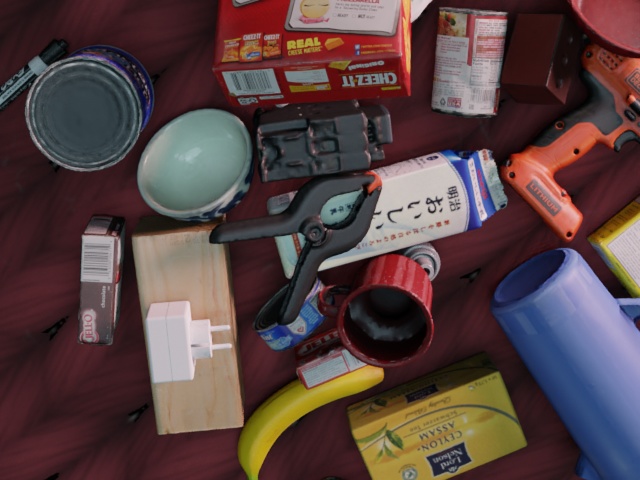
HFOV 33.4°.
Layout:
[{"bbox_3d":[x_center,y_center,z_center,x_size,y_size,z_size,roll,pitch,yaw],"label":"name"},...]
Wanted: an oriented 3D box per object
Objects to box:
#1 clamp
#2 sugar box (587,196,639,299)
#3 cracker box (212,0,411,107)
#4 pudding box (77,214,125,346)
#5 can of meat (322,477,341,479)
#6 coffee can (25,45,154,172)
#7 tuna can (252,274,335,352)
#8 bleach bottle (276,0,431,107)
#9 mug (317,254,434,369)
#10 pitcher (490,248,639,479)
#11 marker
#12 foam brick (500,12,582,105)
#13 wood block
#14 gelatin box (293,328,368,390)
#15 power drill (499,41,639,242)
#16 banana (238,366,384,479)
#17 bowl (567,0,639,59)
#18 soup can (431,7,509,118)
[{"bbox_3d":[-0.007,0.001,1.022,0.171,0.039,0.120,-29,113,0],"label":"clamp"},{"bbox_3d":[0.380,-0.021,1.122,0.176,0.048,0.093,-39,103,2],"label":"sugar box"},{"bbox_3d":[-0.002,-0.226,0.953,0.164,0.072,0.213,-3,63,11],"label":"cracker box"},{"bbox_3d":[-0.219,0.039,1.069,0.039,0.090,0.113,5,103,-8],"label":"pudding box"},{"bbox_3d":[0.013,0.321,1.160,0.057,0.084,0.102,19,102,-9],"label":"can of meat"},{"bbox_3d":[-0.212,-0.127,1.001,0.102,0.140,0.103,-1,104,-4],"label":"coffee can"},{"bbox_3d":[-0.026,0.074,1.094,0.086,0.086,0.033,-39,106,6],"label":"tuna can"},{"bbox_3d":[0.048,-0.228,1.035,0.251,0.068,0.102,-26,104,0],"label":"bleach bottle"},{"bbox_3d":[0.056,0.065,1.048,0.117,0.081,0.093,5,116,8],"label":"mug"},{"bbox_3d":[0.294,0.125,1.112,0.149,0.145,0.243,-43,103,-29],"label":"pitcher"},{"bbox_3d":[-0.295,-0.155,1.050,0.121,0.020,0.020,-40,104,6],"label":"marker"},{"bbox_3d":[0.216,-0.177,1.045,0.051,0.052,0.078,11,83,34],"label":"foam brick"},{"bbox_3d":[-0.131,0.081,1.086,0.090,0.091,0.206,-5,105,-2],"label":"wood block"},{"bbox_3d":[0.017,0.116,1.114,0.089,0.073,0.030,-23,104,2],"label":"gelatin box"},{"bbox_3d":[0.291,-0.088,1.078,0.184,0.057,0.188,45,96,3],"label":"power drill"},{"bbox_3d":[-0.023,0.185,1.150,0.198,0.037,0.069,-42,114,7],"label":"banana"},{"bbox_3d":[0.303,-0.234,1.034,0.162,0.055,0.162,3,67,-7],"label":"bowl"},{"bbox_3d":[0.147,-0.176,1.052,0.068,0.068,0.102,2,104,-5],"label":"soup can"}]
